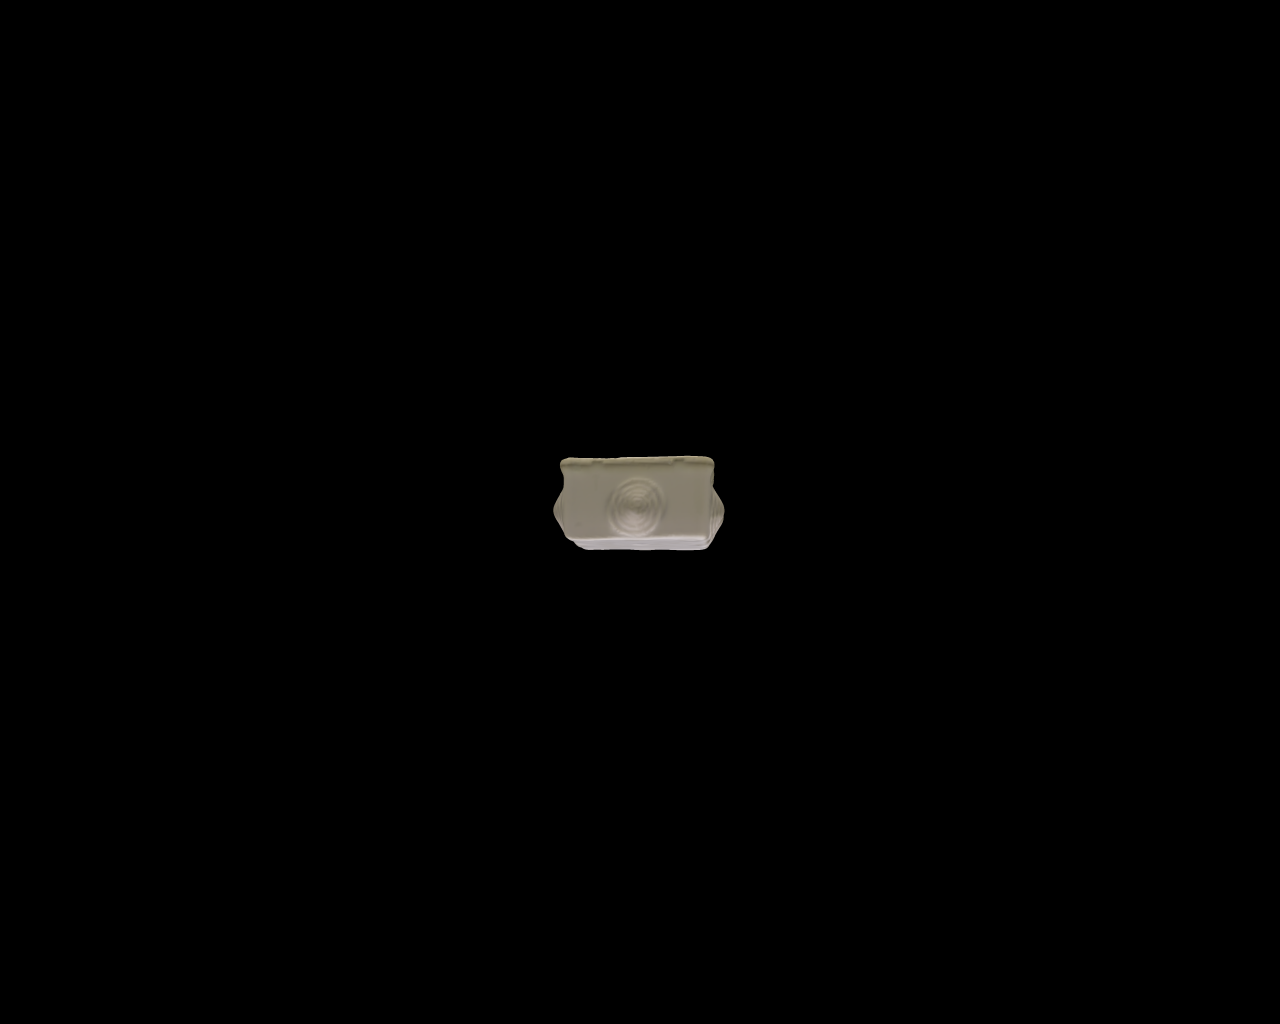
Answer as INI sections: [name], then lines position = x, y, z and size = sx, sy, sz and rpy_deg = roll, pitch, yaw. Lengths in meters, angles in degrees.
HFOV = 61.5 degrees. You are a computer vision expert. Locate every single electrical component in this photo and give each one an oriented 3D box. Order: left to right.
[electrical component]
position = 0.001, -0.003, 0.650
size = 0.100, 0.048, 0.099
rpy_deg = 0, -7, 4
